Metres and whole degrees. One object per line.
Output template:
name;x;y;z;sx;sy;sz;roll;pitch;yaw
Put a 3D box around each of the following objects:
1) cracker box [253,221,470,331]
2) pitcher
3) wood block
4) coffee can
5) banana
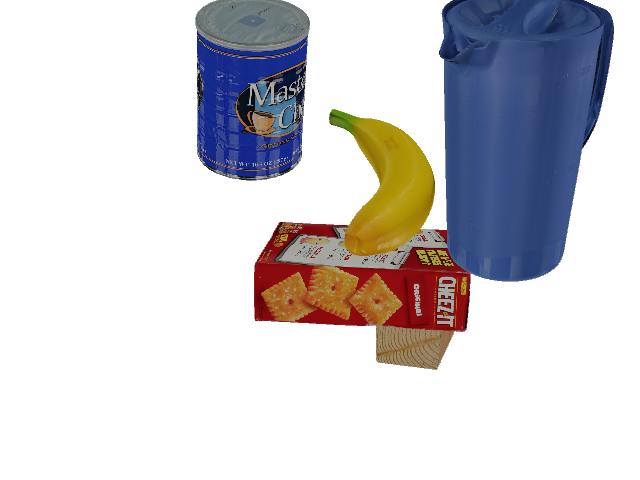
cracker box;0.047;0.037;1.125;0.214;0.072;0.164;3;16;6
pitcher;0.179;-0.093;0.945;0.149;0.243;0.145;3;31;8
wood block;0.150;0.101;1.558;0.091;0.090;0.205;5;20;16
coffee can;-0.065;-0.142;0.995;0.103;0.140;0.103;3;36;-2
banana;0.044;-0.038;0.725;0.069;0.037;0.198;0;28;-3
